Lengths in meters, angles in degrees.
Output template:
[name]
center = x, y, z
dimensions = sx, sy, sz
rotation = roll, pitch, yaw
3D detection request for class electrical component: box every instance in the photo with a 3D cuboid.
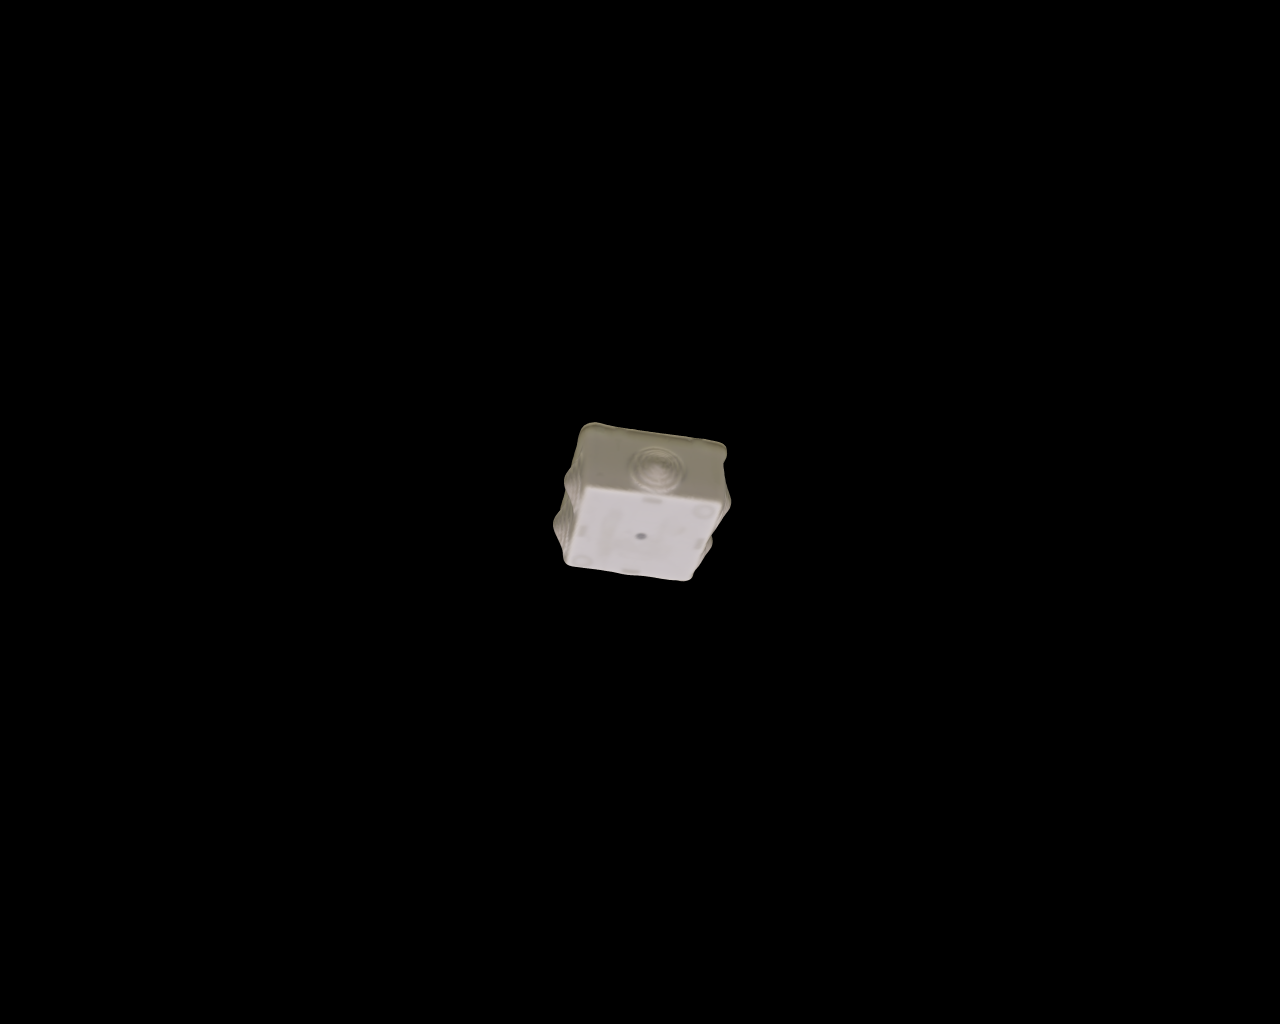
[electrical component]
center = 0.001, -0.003, 0.650
dimensions = 0.100, 0.048, 0.099
rotation = 8, -39, -10
